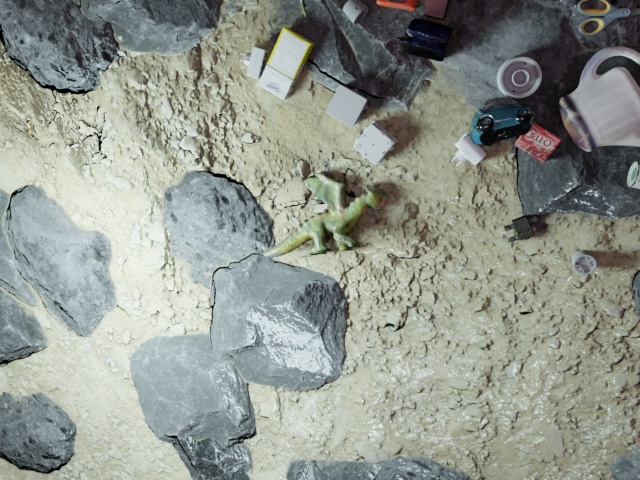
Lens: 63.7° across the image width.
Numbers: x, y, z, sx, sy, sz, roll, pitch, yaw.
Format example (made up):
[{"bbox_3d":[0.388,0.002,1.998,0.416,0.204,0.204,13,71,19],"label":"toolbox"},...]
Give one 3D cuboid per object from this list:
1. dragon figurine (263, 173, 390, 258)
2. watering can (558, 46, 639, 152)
[{"bbox_3d":[0.005,-0.077,1.534,0.409,0.122,0.243,-6,87,16],"label":"dragon figurine"},{"bbox_3d":[0.724,-0.286,1.239,0.222,0.105,0.346,-29,95,23],"label":"watering can"}]
